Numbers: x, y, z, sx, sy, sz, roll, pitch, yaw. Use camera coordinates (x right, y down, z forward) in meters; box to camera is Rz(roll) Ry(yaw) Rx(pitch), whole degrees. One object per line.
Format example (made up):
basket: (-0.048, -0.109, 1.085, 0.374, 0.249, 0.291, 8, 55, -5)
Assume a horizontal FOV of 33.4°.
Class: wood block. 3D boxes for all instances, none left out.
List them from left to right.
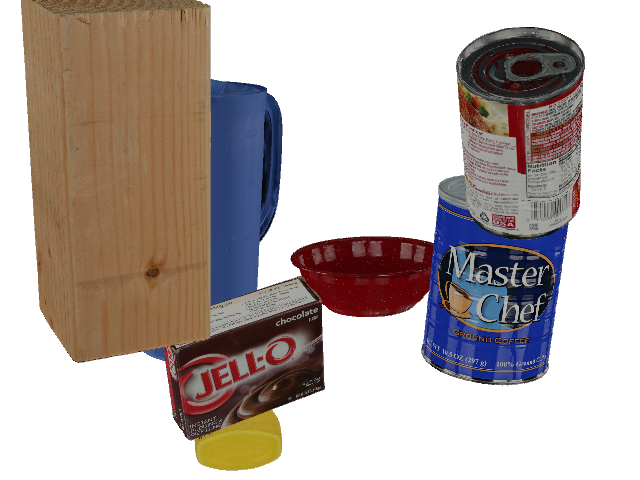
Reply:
wood block: (-0.122, -0.043, 0.646, 0.090, 0.206, 0.090, -8, 24, -26)

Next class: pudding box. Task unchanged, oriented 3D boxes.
pudding box: (-0.054, 0.083, 0.762, 0.113, 0.090, 0.039, -20, 43, -21)

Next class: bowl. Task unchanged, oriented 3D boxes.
bowl: (0.051, 0.040, 1.095, 0.162, 0.055, 0.162, -2, 13, 0)

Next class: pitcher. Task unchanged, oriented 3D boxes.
pitcher: (-0.105, -0.022, 0.950, 0.149, 0.243, 0.145, -1, 15, -4)

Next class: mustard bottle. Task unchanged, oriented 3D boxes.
mustard bottle: (-0.101, 0.187, 1.249, 0.096, 0.058, 0.191, -5, 28, -6)

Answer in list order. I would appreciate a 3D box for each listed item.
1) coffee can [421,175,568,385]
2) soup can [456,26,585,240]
coffee can: (0.137, 0.028, 0.838, 0.103, 0.140, 0.103, 4, 17, -1)
soup can: (0.114, -0.059, 0.602, 0.068, 0.102, 0.068, -6, 43, 6)
